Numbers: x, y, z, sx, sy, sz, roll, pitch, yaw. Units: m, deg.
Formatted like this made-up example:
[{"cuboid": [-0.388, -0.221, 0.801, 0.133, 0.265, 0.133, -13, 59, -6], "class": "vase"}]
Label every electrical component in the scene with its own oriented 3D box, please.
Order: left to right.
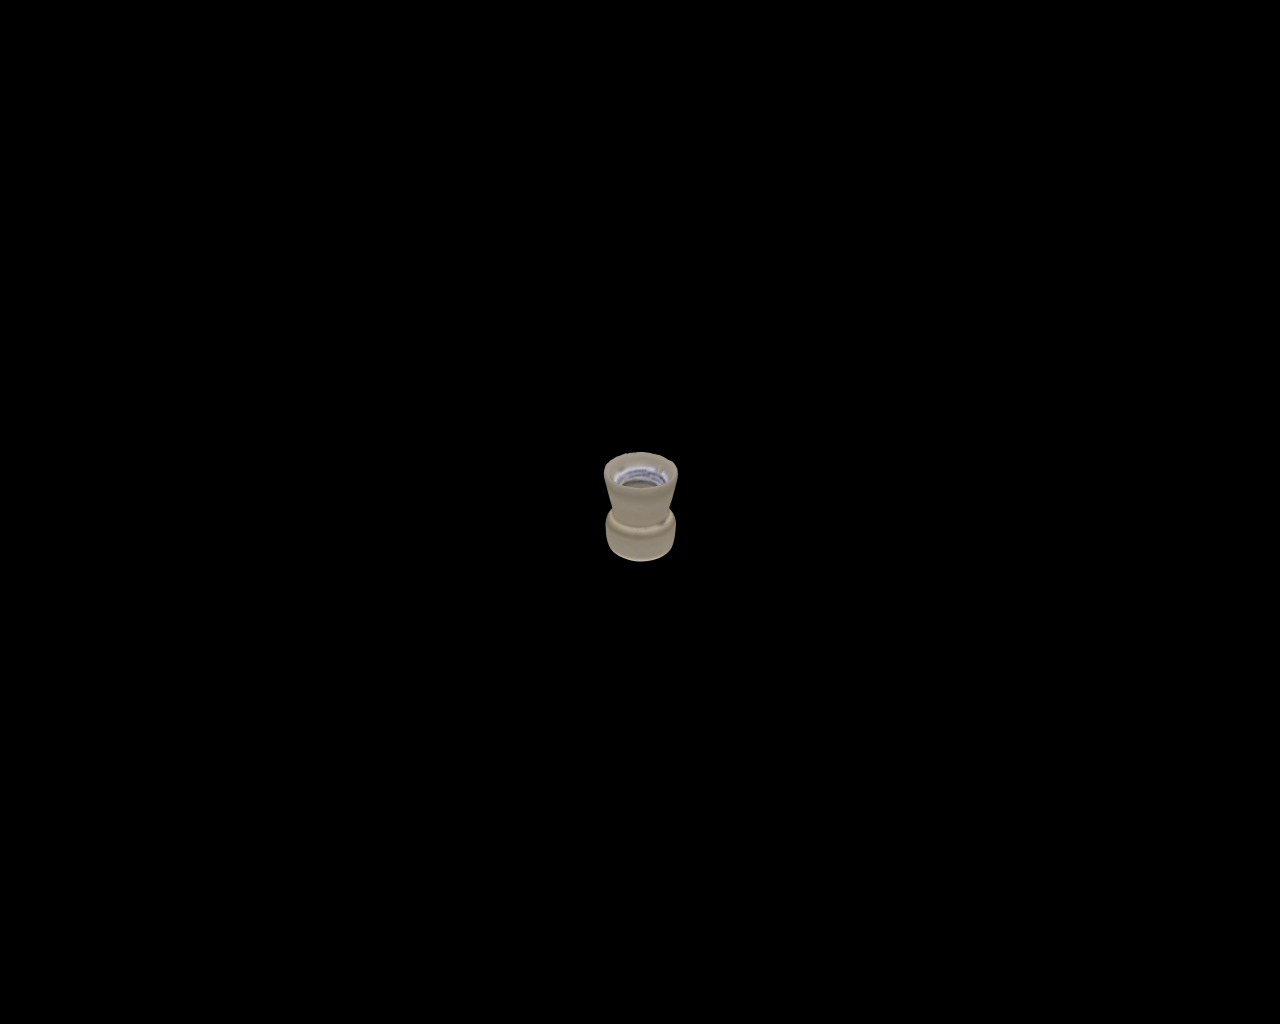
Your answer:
[{"cuboid": [0.001, -0.003, 0.650, 0.045, 0.055, 0.045, 0, 34, 0], "class": "electrical component"}]
